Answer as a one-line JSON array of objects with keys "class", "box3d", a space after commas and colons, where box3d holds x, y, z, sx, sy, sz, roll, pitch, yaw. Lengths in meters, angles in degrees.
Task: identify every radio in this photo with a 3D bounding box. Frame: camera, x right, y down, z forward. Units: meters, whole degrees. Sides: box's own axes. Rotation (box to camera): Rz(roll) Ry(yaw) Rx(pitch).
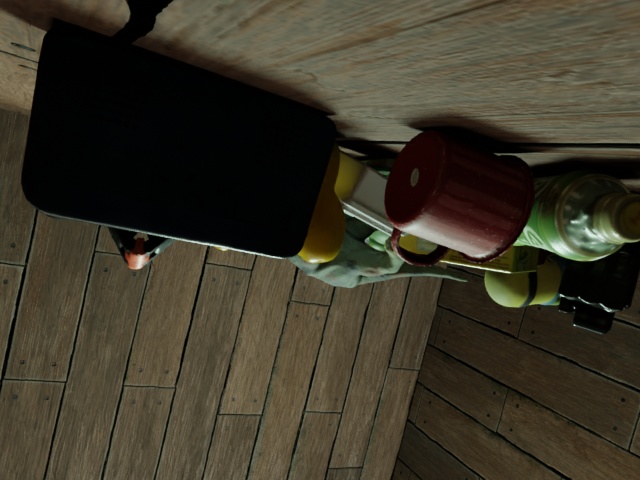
[{"class": "radio", "box3d": [-0.109, -0.067, 0.434, 0.229, 0.131, 0.073, 12, -177, -28]}]

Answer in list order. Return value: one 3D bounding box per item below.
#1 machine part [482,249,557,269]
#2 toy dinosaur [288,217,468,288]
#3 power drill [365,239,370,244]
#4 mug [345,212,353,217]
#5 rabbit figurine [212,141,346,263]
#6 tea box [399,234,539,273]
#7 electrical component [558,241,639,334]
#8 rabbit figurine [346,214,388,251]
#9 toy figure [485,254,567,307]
[{"class": "machine part", "box3d": [0.260, -0.008, 0.762, 0.179, 0.056, 0.179, -7, -168, 1]}, {"class": "toy dinosaur", "box3d": [0.005, -0.002, 0.816, 0.405, 0.192, 0.131, 38, -134, 0]}, {"class": "power drill", "box3d": [0.009, -0.080, 1.136, 0.208, 0.086, 0.231, 34, 173, 46]}, {"class": "mug", "box3d": [0.036, -0.093, 0.882, 0.107, 0.080, 0.109, 25, -169, 7]}, {"class": "rabbit figurine", "box3d": [-0.034, -0.044, 0.594, 0.173, 0.162, 0.122, 33, -167, 37]}, {"class": "tea box", "box3d": [0.180, -0.019, 0.667, 0.170, 0.098, 0.068, 12, -171, 44]}, {"class": "electrical component", "box3d": [0.283, 0.024, 0.530, 0.058, 0.134, 0.115, 17, -174, 35]}, {"class": "rabbit figurine", "box3d": [0.075, -0.063, 1.004, 0.170, 0.159, 0.121, 29, -173, -24]}, {"class": "toy figure", "box3d": [0.331, 0.062, 0.816, 0.180, 0.089, 0.082, 12, 166, -32]}]
